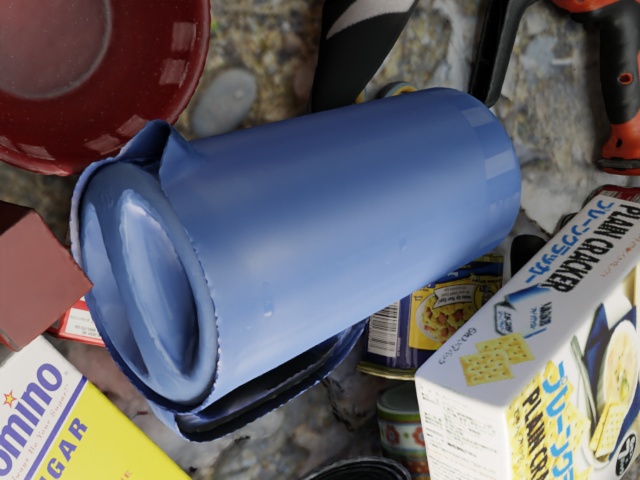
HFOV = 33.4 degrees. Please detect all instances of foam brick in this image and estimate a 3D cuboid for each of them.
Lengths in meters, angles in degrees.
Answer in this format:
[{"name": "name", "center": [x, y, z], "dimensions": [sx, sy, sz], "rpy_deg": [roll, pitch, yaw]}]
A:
[{"name": "foam brick", "center": [-0.162, 0.015, 0.545], "dimensions": [0.051, 0.078, 0.053], "rpy_deg": [-42, 116, -21]}]

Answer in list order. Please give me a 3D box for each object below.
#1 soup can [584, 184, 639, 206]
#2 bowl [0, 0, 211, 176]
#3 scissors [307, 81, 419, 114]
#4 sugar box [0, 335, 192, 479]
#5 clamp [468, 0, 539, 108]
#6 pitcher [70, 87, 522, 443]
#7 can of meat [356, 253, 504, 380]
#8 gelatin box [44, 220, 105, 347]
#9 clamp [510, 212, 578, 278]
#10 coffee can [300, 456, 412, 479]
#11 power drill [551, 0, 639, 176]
[{"name": "soup can", "center": [0.258, -0.006, 0.814], "dimensions": [0.068, 0.102, 0.068], "rpy_deg": [-5, 98, -34]}, {"name": "bowl", "center": [-0.139, -0.116, 0.554], "dimensions": [0.161, 0.055, 0.162], "rpy_deg": [-7, 103, -33]}, {"name": "scissors", "center": [0.003, -0.028, 0.690], "dimensions": [0.096, 0.016, 0.201], "rpy_deg": [38, 74, -30]}, {"name": "sugar box", "center": [-0.138, 0.136, 0.596], "dimensions": [0.093, 0.048, 0.176], "rpy_deg": [-50, 121, -19]}, {"name": "clamp", "center": [0.117, -0.187, 0.725], "dimensions": [0.120, 0.039, 0.171], "rpy_deg": [32, 87, -36]}, {"name": "pitcher", "center": [-0.004, 0.001, 0.595], "dimensions": [0.242, 0.149, 0.145], "rpy_deg": [-21, 78, -36]}, {"name": "can of meat", "center": [0.077, 0.049, 0.725], "dimensions": [0.101, 0.058, 0.084], "rpy_deg": [3, 92, -35]}, {"name": "gelatin box", "center": [-0.111, 0.018, 0.609], "dimensions": [0.073, 0.030, 0.089], "rpy_deg": [16, 86, -36]}, {"name": "clamp", "center": [0.154, 0.082, 0.761], "dimensions": [0.164, 0.036, 0.210], "rpy_deg": [1, 99, -64]}, {"name": "coffee can", "center": [0.036, 0.227, 0.690], "dimensions": [0.102, 0.103, 0.140], "rpy_deg": [-34, 113, -26]}, {"name": "power drill", "center": [0.262, -0.155, 0.827], "dimensions": [0.184, 0.057, 0.187], "rpy_deg": [-23, 106, -26]}]
